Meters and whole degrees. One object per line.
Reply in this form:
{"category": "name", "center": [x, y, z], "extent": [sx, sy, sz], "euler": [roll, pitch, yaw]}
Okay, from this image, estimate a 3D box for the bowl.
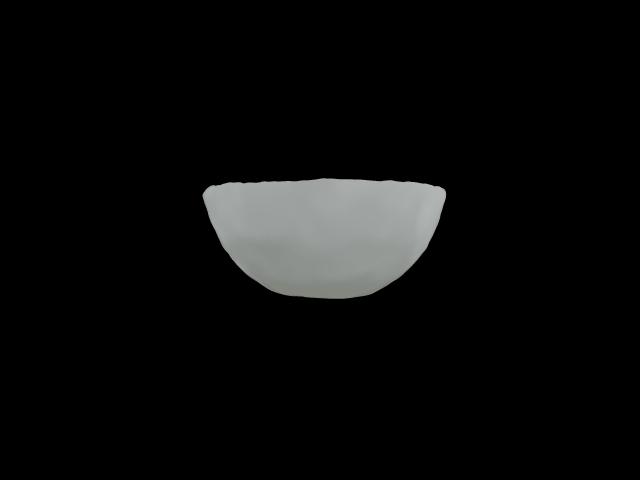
{"category": "bowl", "center": [0.004, 0.001, 0.400], "extent": [0.167, 0.075, 0.167], "euler": [0, 0, 0]}
